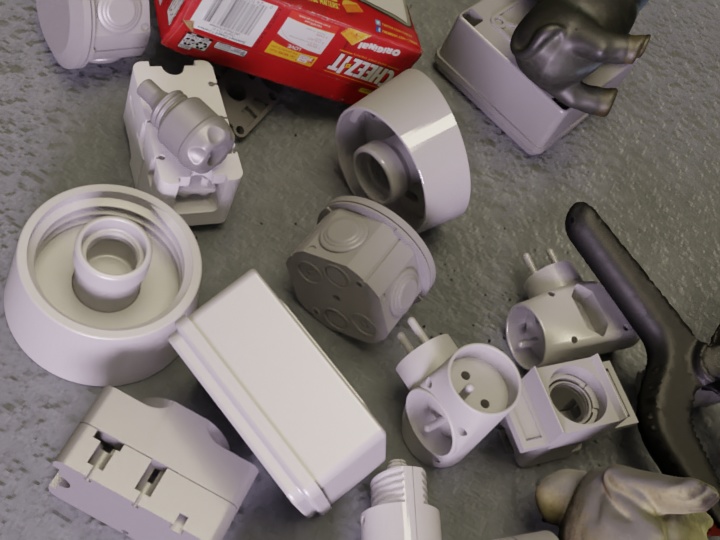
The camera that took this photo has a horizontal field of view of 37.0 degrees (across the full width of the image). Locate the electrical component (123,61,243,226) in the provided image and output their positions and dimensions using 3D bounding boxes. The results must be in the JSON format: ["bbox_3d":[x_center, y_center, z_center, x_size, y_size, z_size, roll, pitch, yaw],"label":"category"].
[{"bbox_3d":[-0.110,-0.075,0.656,0.050,0.055,0.089,-6,62,-24],"label":"electrical component"}]

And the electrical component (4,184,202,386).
[{"bbox_3d":[-0.139,0.003,0.594,0.108,0.060,0.108,9,57,-15],"label":"electrical component"}]

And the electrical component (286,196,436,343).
[{"bbox_3d":[0.000,0.000,0.637,0.080,0.080,0.051,37,59,5],"label":"electrical component"}]

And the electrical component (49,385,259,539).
[{"bbox_3d":[-0.103,0.104,0.550,0.089,0.050,0.055,29,55,-1],"label":"electrical component"}]

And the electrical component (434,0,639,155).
[{"bbox_3d":[0.131,-0.156,0.796,0.108,0.056,0.109,45,55,11],"label":"electrical component"}]

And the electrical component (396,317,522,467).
[{"bbox_3d":[0.046,0.064,0.614,0.044,0.077,0.079,-23,69,-30],"label":"electrical component"}]

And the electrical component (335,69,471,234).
[{"bbox_3d":[0.031,-0.073,0.684,0.064,0.099,0.099,-30,73,-26],"label":"electrical component"}]

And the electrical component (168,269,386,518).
[{"bbox_3d":[-0.039,0.067,0.556,0.056,0.108,0.108,-38,76,-9],"label":"electrical component"}]

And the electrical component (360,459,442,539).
[{"bbox_3d":[0.022,0.141,0.577,0.043,0.043,0.081,8,57,-16],"label":"electrical component"}]

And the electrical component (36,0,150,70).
[{"bbox_3d":[-0.170,-0.169,0.680,0.051,0.080,0.080,-13,65,-32],"label":"electrical component"}]

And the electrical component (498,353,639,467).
[{"bbox_3d":[0.116,0.085,0.634,0.081,0.063,0.042,-8,61,-24],"label":"electrical component"}]

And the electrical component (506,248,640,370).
[{"bbox_3d":[0.130,0.021,0.693,0.077,0.043,0.079,-10,63,-25],"label":"electrical component"}]

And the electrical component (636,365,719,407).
[{"bbox_3d":[0.207,0.072,0.692,0.046,0.040,0.040,-14,65,-21],"label":"electrical component"}]

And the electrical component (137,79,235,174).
[{"bbox_3d":[-0.102,-0.084,0.608,0.061,0.035,0.035,43,55,12],"label":"electrical component"}]

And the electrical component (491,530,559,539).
[{"bbox_3d":[0.081,0.190,0.561,0.059,0.053,0.095,-4,61,-22],"label":"electrical component"}]
